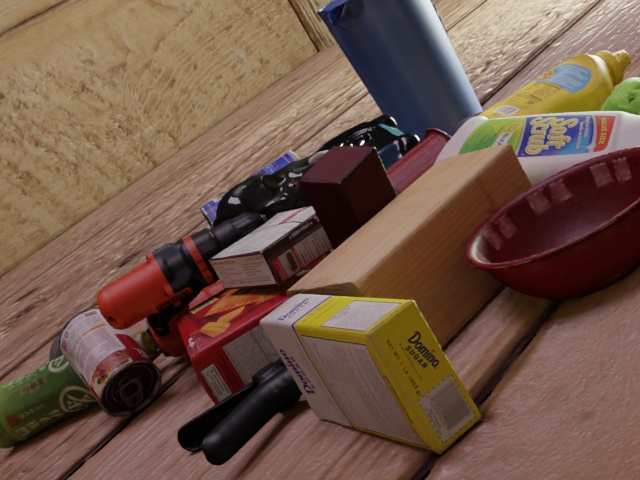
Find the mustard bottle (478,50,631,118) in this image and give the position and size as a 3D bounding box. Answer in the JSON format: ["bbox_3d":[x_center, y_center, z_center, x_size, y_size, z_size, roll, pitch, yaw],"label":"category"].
[{"bbox_3d":[0.257,-0.149,1.150,0.191,0.058,0.096,-34,25,-11],"label":"mustard bottle"}]

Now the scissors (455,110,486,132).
[{"bbox_3d":[0.241,-0.157,1.250,0.202,0.016,0.096,-25,-12,26],"label":"scissors"}]

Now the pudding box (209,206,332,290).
[{"bbox_3d":[-0.038,0.007,0.971,0.089,0.039,0.114,-36,12,-27],"label":"pudding box"}]

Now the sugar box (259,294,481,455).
[{"bbox_3d":[0.028,0.085,0.726,0.048,0.093,0.176,-35,13,-19],"label":"sugar box"}]

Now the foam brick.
[{"bbox_3d":[0.029,-0.034,0.906,0.053,0.078,0.051,6,42,45],"label":"foam brick"}]

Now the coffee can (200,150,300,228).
[{"bbox_3d":[-0.070,-0.036,1.379,0.140,0.103,0.103,-33,13,-6],"label":"coffee can"}]

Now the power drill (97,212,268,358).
[{"bbox_3d":[-0.126,0.049,1.100,0.184,0.057,0.187,-28,-21,-6],"label":"power drill"}]

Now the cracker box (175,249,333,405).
[{"bbox_3d":[-0.025,0.059,0.990,0.213,0.072,0.164,-32,13,-5],"label":"cracker box"}]

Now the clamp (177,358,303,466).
[{"bbox_3d":[-0.044,0.124,0.870,0.171,0.039,0.120,-34,11,-26],"label":"clamp"}]

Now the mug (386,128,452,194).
[{"bbox_3d":[0.114,-0.045,1.057,0.081,0.093,0.117,-39,49,-10],"label":"mug"}]

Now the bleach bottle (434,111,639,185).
[{"bbox_3d":[0.220,-0.074,0.912,0.251,0.068,0.102,-4,35,47],"label":"bleach bottle"}]

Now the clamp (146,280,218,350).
[{"bbox_3d":[-0.169,0.078,1.296,0.164,0.036,0.210,-48,5,2],"label":"clamp"}]

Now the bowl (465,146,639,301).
[{"bbox_3d":[0.188,-0.004,0.773,0.162,0.055,0.162,-30,13,7],"label":"bowl"}]

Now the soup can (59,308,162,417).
[{"bbox_3d":[-0.216,0.124,1.092,0.068,0.068,0.102,-35,48,-16],"label":"soup can"}]

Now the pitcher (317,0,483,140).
[{"bbox_3d":[0.116,-0.228,1.354,0.149,0.243,0.145,-32,13,-2],"label":"pitcher"}]

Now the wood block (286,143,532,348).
[{"bbox_3d":[0.085,0.017,0.853,0.205,0.091,0.090,-40,17,-34],"label":"wood block"}]
